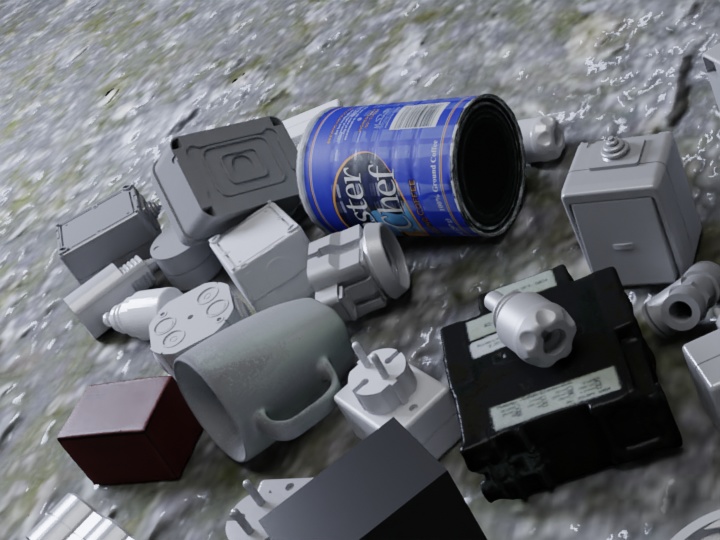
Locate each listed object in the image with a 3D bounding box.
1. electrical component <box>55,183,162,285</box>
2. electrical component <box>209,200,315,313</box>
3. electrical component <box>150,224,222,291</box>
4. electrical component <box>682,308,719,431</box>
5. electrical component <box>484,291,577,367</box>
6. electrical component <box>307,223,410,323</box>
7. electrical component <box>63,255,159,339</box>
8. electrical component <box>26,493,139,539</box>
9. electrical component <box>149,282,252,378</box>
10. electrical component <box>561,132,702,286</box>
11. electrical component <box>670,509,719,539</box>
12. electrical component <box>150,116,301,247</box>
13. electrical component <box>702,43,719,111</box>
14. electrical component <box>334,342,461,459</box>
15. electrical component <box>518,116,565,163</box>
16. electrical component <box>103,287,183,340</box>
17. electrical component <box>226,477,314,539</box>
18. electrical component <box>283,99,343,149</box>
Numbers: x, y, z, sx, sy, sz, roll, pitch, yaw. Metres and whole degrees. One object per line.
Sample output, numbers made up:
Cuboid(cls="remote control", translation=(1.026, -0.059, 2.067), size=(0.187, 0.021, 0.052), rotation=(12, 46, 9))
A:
Cuboid(cls="electrical component", translation=(-0.215, -0.028, 0.962), size=(0.096, 0.061, 0.061), rotation=(-29, 34, -1))
Cuboid(cls="electrical component", translation=(-0.071, -0.007, 0.837), size=(0.062, 0.061, 0.096), rotation=(-34, 26, -7))
Cuboid(cls="electrical component", translation=(-0.139, -0.055, 0.932), size=(0.052, 0.073, 0.138), rotation=(-6, 40, 31))
Cuboid(cls="electrical component", translation=(0.215, 0.039, 0.574), size=(0.083, 0.047, 0.075), rotation=(-25, 34, 6))
Cuboid(cls="electrical component", translation=(0.089, 0.027, 0.590), size=(0.035, 0.035, 0.061), rotation=(-36, 32, -10))
Cuboid(cls="electrical component", translation=(0.000, 0.000, 0.774), size=(0.057, 0.058, 0.078), rotation=(-22, 34, 16))
Cuboid(cls="electrical component", translation=(-0.205, 0.017, 0.913), size=(0.081, 0.043, 0.043), rotation=(-38, 35, -14))
Cuboid(cls="electrical component", translation=(-0.161, 0.192, 0.643), size=(0.138, 0.052, 0.073), rotation=(15, 53, 46))
Cuboid(cls="electrical component", translation=(-0.113, 0.052, 0.793), size=(0.080, 0.051, 0.080), rotation=(-19, 35, 14))
Cuboid(cls="electrical component", translation=(0.167, -0.038, 0.667), size=(0.062, 0.096, 0.061), rotation=(-4, 42, 33))
Cuboid(cls="electrical component", translation=(0.172, 0.148, 0.450), size=(0.108, 0.060, 0.108), rotation=(-19, 35, 14))
Cuboid(cls="electrical component", translation=(-0.107, -0.073, 0.889), size=(0.113, 0.078, 0.057), rotation=(-19, -14, -36))
Cuboid(cls="electrical component", translation=(0.269, -0.086, 0.645), size=(0.056, 0.108, 0.108), rotation=(-32, 34, 0))
Cuboid(cls="electrical component", translation=(0.017, 0.073, 0.646), size=(0.047, 0.076, 0.066), rotation=(-41, 35, -17))
Cuboid(cls="electrical component", translation=(0.126, -0.099, 0.833), size=(0.061, 0.035, 0.035), rotation=(-3, 41, 37))
Cuboid(cls="electrical component", translation=(-0.174, 0.037, 0.867), size=(0.078, 0.040, 0.040), rotation=(-7, 39, 29))
Cuboid(cls="electrical component", translation=(-0.050, 0.148, 0.598), size=(0.047, 0.075, 0.083), rotation=(-8, 39, 28))
Cuboid(cls="electrical component", translation=(-0.038, -0.103, 0.945), size=(0.066, 0.047, 0.076), rotation=(-20, 35, 13))
